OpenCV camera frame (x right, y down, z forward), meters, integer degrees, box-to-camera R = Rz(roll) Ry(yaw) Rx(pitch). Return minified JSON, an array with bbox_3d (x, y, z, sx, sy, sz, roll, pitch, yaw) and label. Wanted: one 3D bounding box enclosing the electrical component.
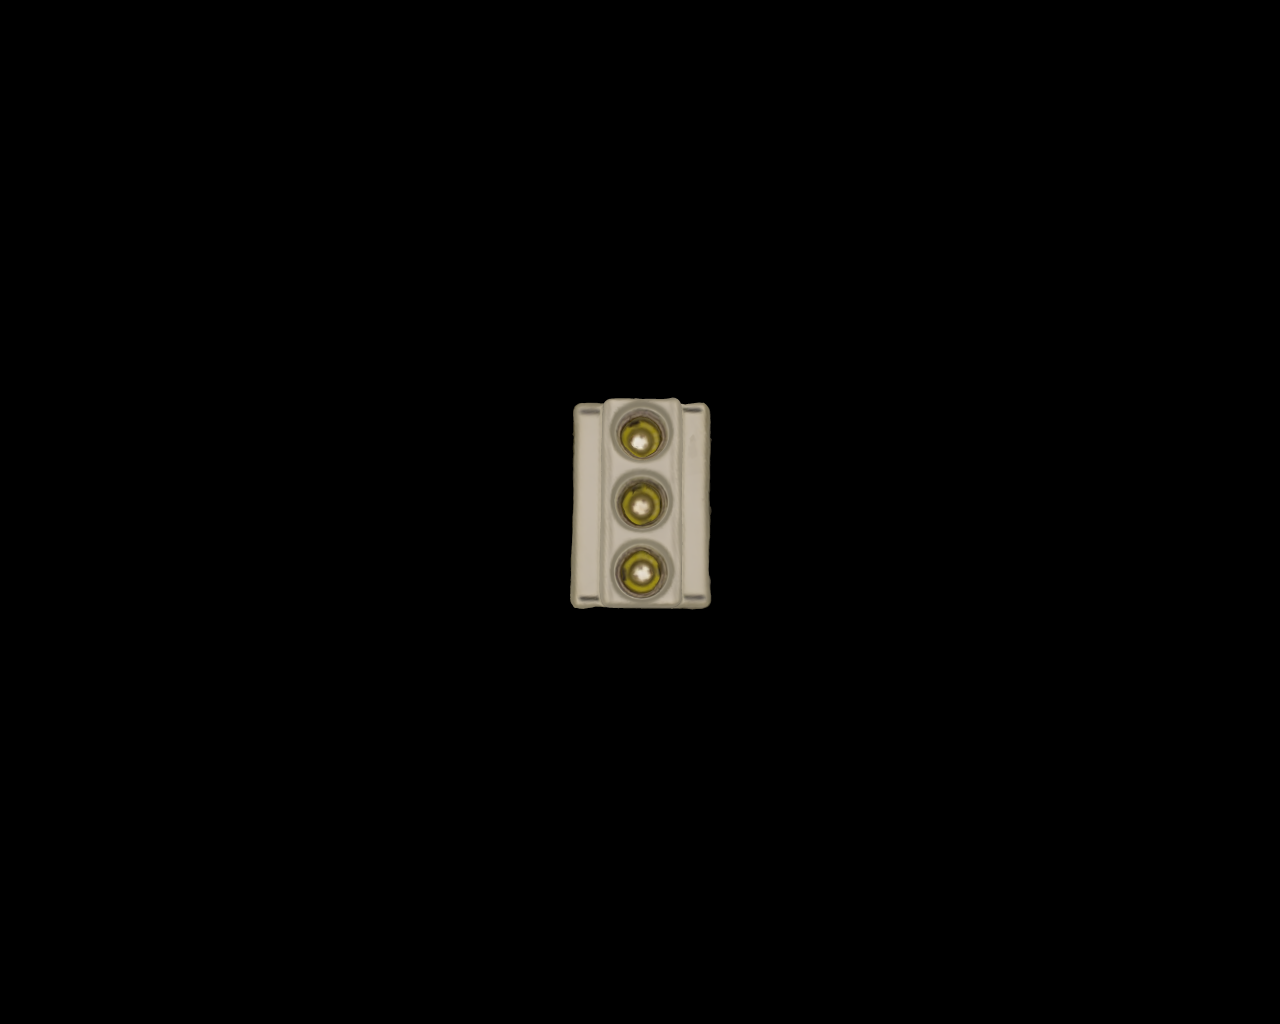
[{"bbox_3d":[0.001,-0.003,0.650,0.079,0.121,0.063,0,-7,0],"label":"electrical component"}]
